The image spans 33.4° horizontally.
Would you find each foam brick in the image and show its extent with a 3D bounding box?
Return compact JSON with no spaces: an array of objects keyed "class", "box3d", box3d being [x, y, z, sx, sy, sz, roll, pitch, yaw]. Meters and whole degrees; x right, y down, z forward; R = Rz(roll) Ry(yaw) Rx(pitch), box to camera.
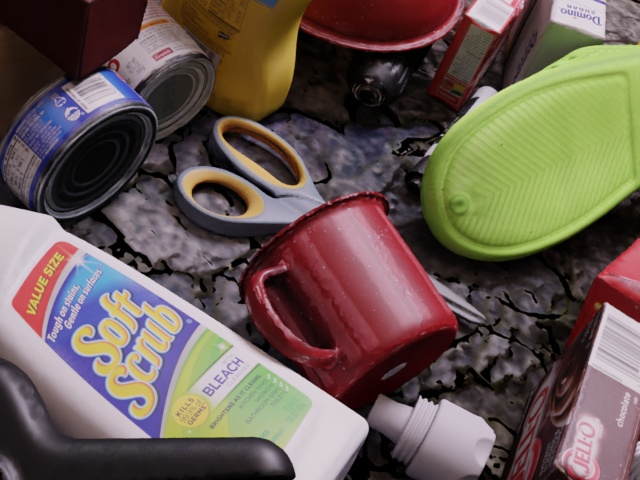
[{"class":"foam brick","box3d":[-0.131,-0.131,0.541,0.078,0.053,0.051,38,49,10]}]

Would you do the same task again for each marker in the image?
[{"class":"marker","box3d":[0.089,-0.066,0.711,0.020,0.020,0.121,34,48,9]}]

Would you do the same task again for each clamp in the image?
[{"class":"clamp","box3d":[-0.135,0.117,0.438,0.210,0.036,0.164,24,77,18]}]

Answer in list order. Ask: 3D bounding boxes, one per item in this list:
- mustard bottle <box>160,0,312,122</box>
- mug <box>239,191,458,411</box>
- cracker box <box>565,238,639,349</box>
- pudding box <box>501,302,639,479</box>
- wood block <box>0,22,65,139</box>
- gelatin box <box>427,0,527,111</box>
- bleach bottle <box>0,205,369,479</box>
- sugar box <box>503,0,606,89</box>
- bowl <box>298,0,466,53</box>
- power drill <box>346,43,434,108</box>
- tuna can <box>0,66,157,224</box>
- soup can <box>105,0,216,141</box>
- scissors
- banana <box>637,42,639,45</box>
[{"class":"mustard bottle","box3d":[-0.042,-0.166,0.629,0.096,0.192,0.058,42,50,17]},{"class":"mug","box3d":[0.010,0.035,0.542,0.117,0.093,0.081,-2,53,-53]},{"class":"cracker box","box3d":[0.276,0.039,0.638,0.164,0.072,0.213,36,48,26]},{"class":"pudding box","box3d":[0.125,0.100,0.533,0.039,0.090,0.113,31,47,4]},{"class":"wood block","box3d":[-0.241,-0.097,0.568,0.205,0.090,0.091,-21,61,-34]},{"class":"gelatin box","box3d":[0.115,-0.144,0.750,0.030,0.073,0.089,31,47,6]},{"class":"bleach bottle","box3d":[-0.106,0.059,0.504,0.251,0.068,0.102,32,48,11]},{"class":"sugar box","box3d":[0.172,-0.168,0.779,0.048,0.093,0.176,17,48,-5]},{"class":"bowl","box3d":[0.030,-0.200,0.705,0.162,0.055,0.162,9,53,-12]},{"class":"power drill","box3d":[-0.002,-0.183,0.755,0.187,0.057,0.184,25,47,0]},{"class":"tuna can","box3d":[-0.129,-0.050,0.572,0.034,0.086,0.086,43,50,15]},{"class":"soup can","box3d":[-0.119,-0.116,0.645,0.068,0.069,0.102,-28,65,-36]},{"class":"scissors","box3d":[-0.004,0.001,0.622,0.096,0.016,0.202,-32,68,-36]},{"class":"banana","box3d":[0.265,-0.125,0.818,0.069,0.037,0.197,42,49,-8]}]
